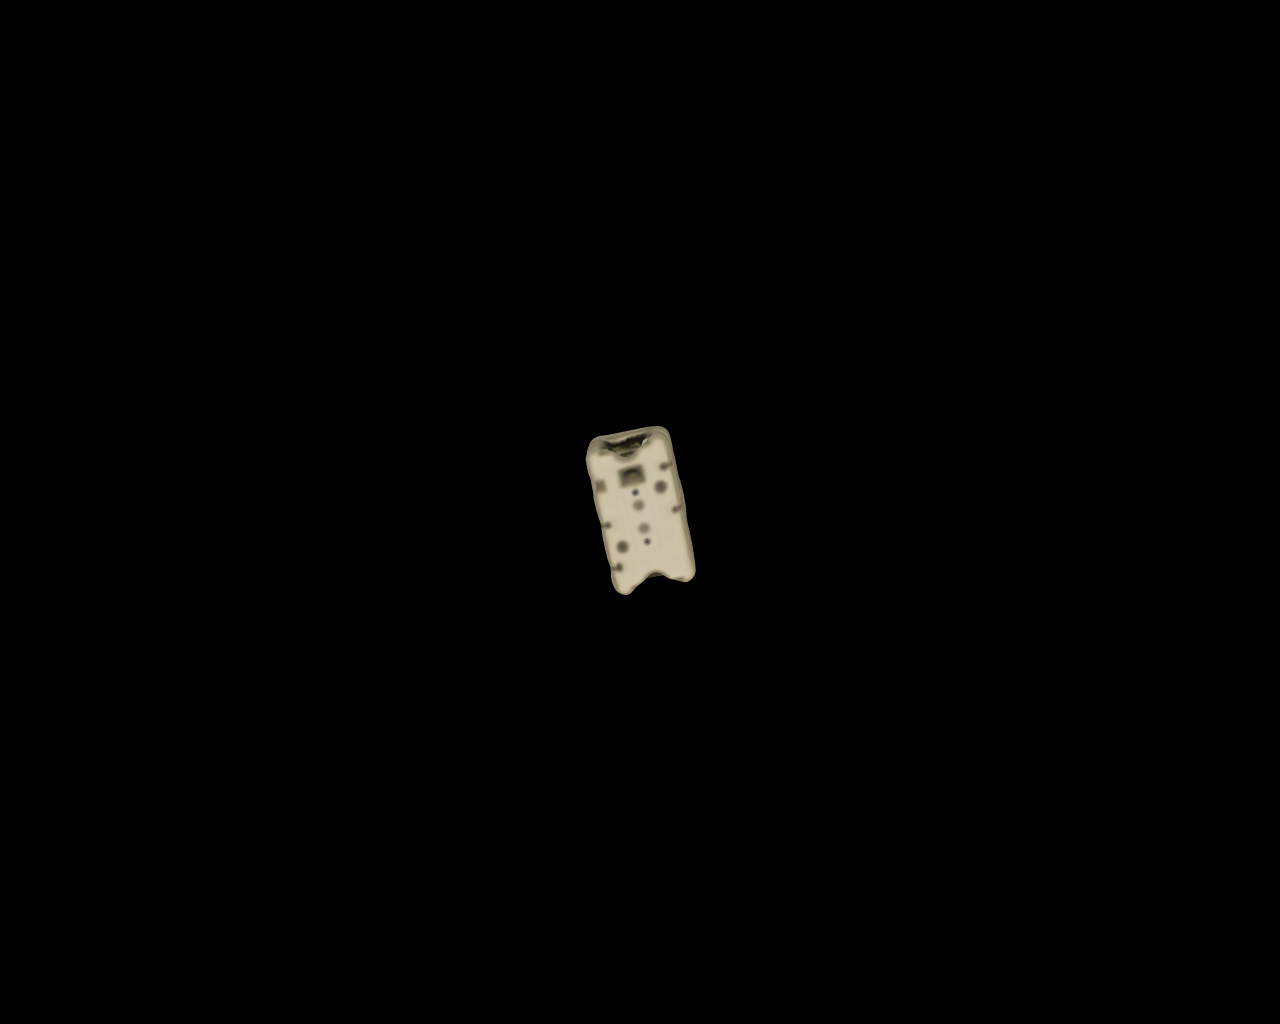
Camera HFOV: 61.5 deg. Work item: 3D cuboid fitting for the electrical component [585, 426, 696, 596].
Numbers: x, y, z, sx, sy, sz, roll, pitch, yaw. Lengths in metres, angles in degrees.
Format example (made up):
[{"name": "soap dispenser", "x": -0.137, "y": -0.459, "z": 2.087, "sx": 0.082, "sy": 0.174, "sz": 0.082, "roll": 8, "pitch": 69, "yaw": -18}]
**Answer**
[{"name": "electrical component", "x": 0.001, "y": -0.003, "z": 0.650, "sx": 0.050, "sy": 0.089, "sz": 0.056, "roll": -11, "pitch": 11, "yaw": 2}]
